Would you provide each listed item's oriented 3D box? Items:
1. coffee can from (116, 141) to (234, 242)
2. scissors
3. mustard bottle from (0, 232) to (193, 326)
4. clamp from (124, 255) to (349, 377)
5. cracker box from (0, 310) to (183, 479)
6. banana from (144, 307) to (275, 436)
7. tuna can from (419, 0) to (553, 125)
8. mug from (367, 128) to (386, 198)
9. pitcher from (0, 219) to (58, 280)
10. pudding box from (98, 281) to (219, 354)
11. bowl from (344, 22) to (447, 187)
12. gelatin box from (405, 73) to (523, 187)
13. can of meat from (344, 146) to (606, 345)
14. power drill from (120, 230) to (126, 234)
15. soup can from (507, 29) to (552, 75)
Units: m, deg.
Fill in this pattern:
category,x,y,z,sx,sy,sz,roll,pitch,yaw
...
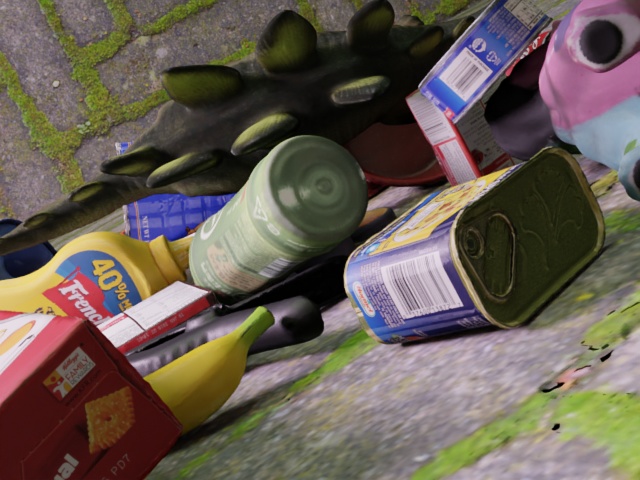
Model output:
category,x,y,z,sx,sy,sz,roll,pitch,yaw
coffee can,-0.105,-0.043,0.946,0.140,0.103,0.103,-6,7,-10
scissors,-0.006,0.001,0.845,0.096,0.016,0.202,-29,10,-16
mustard bottle,-0.178,0.048,0.826,0.191,0.096,0.058,-27,9,-1
clamp,-0.053,0.054,0.644,0.172,0.039,0.120,-20,1,25
cracker box,-0.171,0.112,0.475,0.164,0.072,0.214,-48,20,-22
banana,-0.108,0.095,0.580,0.198,0.037,0.069,-24,11,28
tuna can,0.099,-0.113,0.649,0.086,0.034,0.086,-48,0,-1
mug,0.017,-0.075,0.975,0.093,0.081,0.117,-34,12,-36
pitcher,-0.341,0.089,0.934,0.243,0.149,0.145,-29,21,11
pudding box,-0.115,0.067,0.737,0.090,0.039,0.114,-29,12,-15
bowl,0.065,-0.103,0.901,0.162,0.162,0.055,-30,-21,-15
gelatin box,0.107,-0.075,0.720,0.073,0.089,0.030,-35,9,-37
can of meat,0.071,0.005,0.510,0.101,0.057,0.084,-35,10,-38
power drill,-0.163,0.016,1.067,0.184,0.057,0.188,-27,12,-20
soup can,0.178,-0.135,0.901,0.068,0.068,0.102,-33,11,-29
